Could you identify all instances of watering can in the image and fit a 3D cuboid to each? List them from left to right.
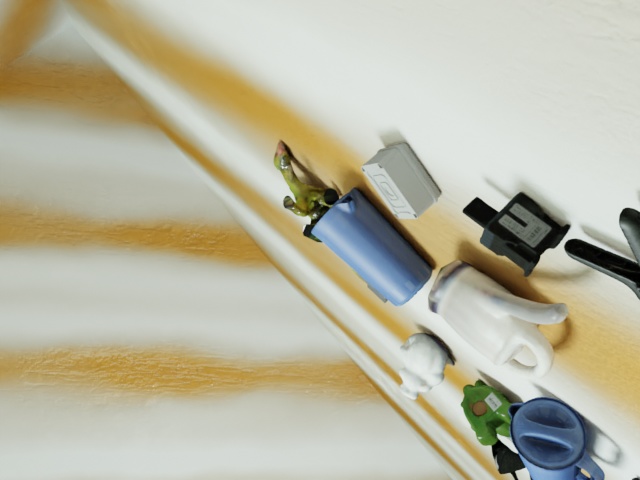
[{"bbox_3d":[0.277,0.114,0.818,0.227,0.105,0.340,42,166,29],"label":"watering can"}]

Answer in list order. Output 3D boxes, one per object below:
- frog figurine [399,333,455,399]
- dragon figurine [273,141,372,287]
[{"bbox_3d":[0.260,0.329,1.350,0.139,0.161,0.120,43,163,22],"label":"frog figurine"},{"bbox_3d":[0.004,-0.065,1.293,0.405,0.122,0.246,56,-178,-19],"label":"dragon figurine"}]
